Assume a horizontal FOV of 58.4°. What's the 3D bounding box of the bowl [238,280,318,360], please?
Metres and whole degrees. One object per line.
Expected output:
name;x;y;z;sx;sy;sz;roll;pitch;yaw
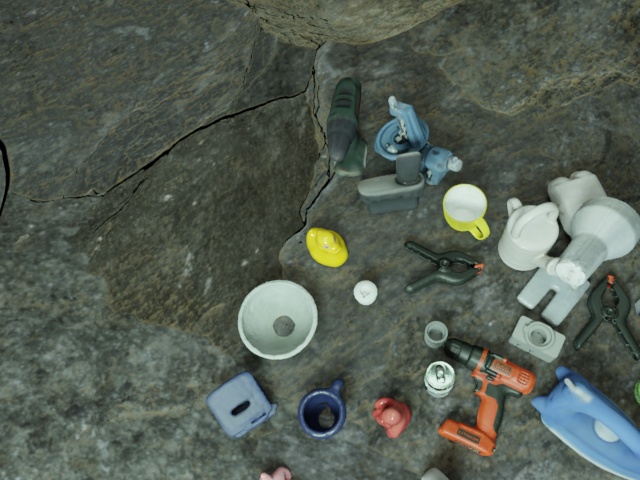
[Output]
bowl;-0.082;0.172;1.193;0.167;0.075;0.167;-3;67;7

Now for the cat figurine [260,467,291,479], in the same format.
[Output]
cat figurine;-0.074;0.480;1.038;0.067;0.118;0.127;-28;66;-4

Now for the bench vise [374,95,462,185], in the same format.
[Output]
bench vise;0.214;-0.226;1.242;0.207;0.220;0.121;12;69;13

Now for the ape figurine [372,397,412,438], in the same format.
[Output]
ape figurine;0.136;0.334;1.085;0.076;0.092;0.078;-7;66;5

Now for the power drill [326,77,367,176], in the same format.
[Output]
power drill;0.059;-0.232;1.272;0.075;0.209;0.229;2;67;9

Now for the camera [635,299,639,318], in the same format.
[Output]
camera;0.702;0.143;1.082;0.137;0.101;0.143;-24;66;-3

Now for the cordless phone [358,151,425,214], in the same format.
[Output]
cordless phone;0.153;-0.138;1.232;0.147;0.185;0.094;-12;66;3

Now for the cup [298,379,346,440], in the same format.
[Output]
cup;0.015;0.326;1.104;0.091;0.095;0.118;25;73;17

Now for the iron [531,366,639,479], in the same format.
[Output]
iron;0.513;0.334;1.005;0.257;0.141;0.119;39;77;21

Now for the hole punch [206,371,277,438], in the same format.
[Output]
hole punch;-0.153;0.325;1.129;0.109;0.091;0.101;-34;67;-7

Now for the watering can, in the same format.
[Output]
watering can;0.424;-0.012;1.136;0.101;0.194;0.172;-42;68;-10

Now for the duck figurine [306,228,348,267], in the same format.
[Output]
duck figurine;0.011;0.004;1.245;0.104;0.086;0.077;41;78;21

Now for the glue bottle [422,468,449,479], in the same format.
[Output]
glue bottle;0.213;0.432;0.988;0.037;0.173;0.078;-39;67;-9

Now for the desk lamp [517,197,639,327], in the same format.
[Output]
desk lamp;0.494;0.042;1.092;0.117;0.214;0.203;37;77;21

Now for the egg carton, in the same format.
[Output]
egg carton;0.551;-0.073;1.212;0.107;0.069;0.150;-17;66;1
